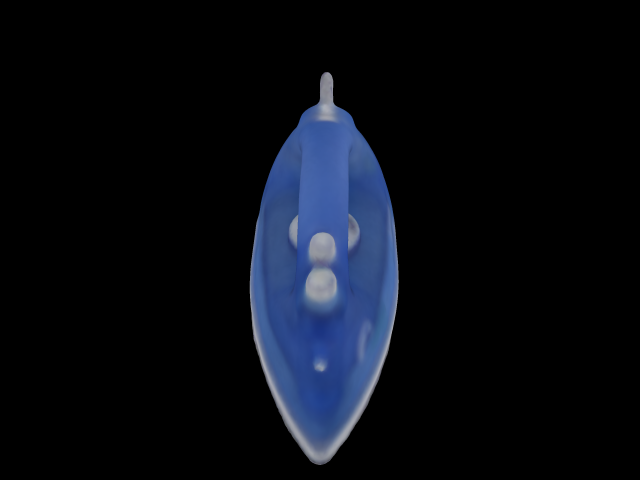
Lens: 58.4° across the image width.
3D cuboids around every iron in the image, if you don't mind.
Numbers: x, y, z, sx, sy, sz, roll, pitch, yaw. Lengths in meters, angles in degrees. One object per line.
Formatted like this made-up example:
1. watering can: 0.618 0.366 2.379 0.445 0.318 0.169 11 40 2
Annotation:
1. iron: 0.004 0.001 0.400 0.118 0.141 0.258 0 43 0
